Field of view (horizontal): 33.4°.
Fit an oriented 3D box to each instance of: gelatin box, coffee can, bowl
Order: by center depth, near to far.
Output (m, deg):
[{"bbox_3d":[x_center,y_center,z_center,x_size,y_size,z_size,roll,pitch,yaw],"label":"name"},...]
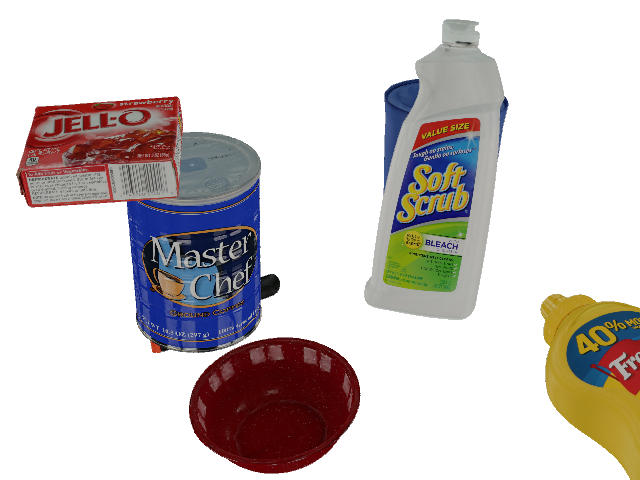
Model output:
[{"bbox_3d":[-0.127,-0.053,0.626,0.089,0.030,0.073,-4,36,-2],"label":"gelatin box"},{"bbox_3d":[-0.097,0.001,0.829,0.103,0.140,0.103,1,33,-1],"label":"coffee can"},{"bbox_3d":[-0.040,0.166,1.009,0.162,0.055,0.162,-5,38,4],"label":"bowl"}]

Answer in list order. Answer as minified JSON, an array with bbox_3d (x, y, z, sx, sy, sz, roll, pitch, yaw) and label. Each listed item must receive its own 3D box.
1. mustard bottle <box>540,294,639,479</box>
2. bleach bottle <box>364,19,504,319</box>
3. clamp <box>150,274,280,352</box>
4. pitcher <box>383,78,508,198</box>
[{"bbox_3d":[0.188,0.086,0.621,0.096,0.058,0.192,-17,33,-16],"label":"mustard bottle"},{"bbox_3d":[0.099,-0.062,0.915,0.103,0.251,0.068,8,18,13],"label":"bleach bottle"},{"bbox_3d":[-0.126,0.075,1.219,0.120,0.039,0.171,-1,29,28],"label":"clamp"},{"bbox_3d":[0.126,-0.048,1.193,0.149,0.243,0.145,-6,28,-17],"label":"pitcher"}]
